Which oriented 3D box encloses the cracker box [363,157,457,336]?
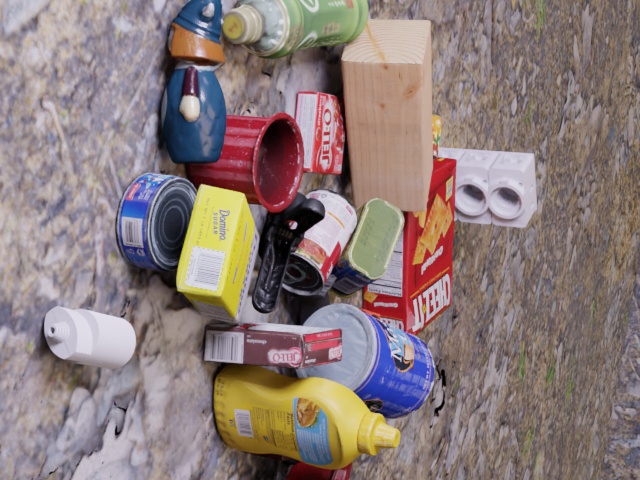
[{"bbox_3d":[0.122,0.008,1.411,0.163,0.072,0.214,-29,122,-57],"label":"cracker box"}]

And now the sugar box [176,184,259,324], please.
[{"bbox_3d":[-0.088,0.018,0.966,0.176,0.048,0.093,73,30,-78],"label":"sugar box"}]

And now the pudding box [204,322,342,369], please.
[{"bbox_3d":[-0.045,0.104,1.064,0.089,0.114,0.039,4,89,-63],"label":"pudding box"}]

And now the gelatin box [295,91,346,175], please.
[{"bbox_3d":[0.000,-0.118,1.189,0.073,0.030,0.089,-2,98,-62],"label":"gelatin box"}]

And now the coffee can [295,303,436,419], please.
[{"bbox_3d":[0.051,0.137,1.185,0.140,0.103,0.103,28,71,-52],"label":"coffee can"}]

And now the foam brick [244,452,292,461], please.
[{"bbox_3d":[-0.045,0.196,1.156,0.052,0.051,0.078,10,88,-63],"label":"foam brick"}]

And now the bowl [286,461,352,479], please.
[{"bbox_3d":[-0.012,0.295,1.181,0.162,0.055,0.162,15,90,-78],"label":"bowl"}]

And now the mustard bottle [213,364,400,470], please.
[{"bbox_3d":[-0.011,0.180,1.062,0.058,0.192,0.096,-42,133,-52],"label":"mustard bottle"}]

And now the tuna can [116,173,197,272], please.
[{"bbox_3d":[-0.140,-0.015,0.939,0.086,0.034,0.086,-24,118,-59],"label":"tuna can"}]

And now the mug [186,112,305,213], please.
[{"bbox_3d":[-0.067,-0.083,1.011,0.117,0.082,0.093,-56,143,-41],"label":"mug"}]

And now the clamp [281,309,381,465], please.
[{"bbox_3d":[0.029,0.188,1.296,0.210,0.036,0.164,-66,152,-13],"label":"clamp"}]

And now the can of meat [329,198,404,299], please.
[{"bbox_3d":[0.047,0.009,1.235,0.057,0.084,0.102,29,64,-15],"label":"can of meat"}]

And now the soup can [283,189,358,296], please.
[{"bbox_3d":[-0.008,0.001,1.162,0.102,0.069,0.068,-61,145,-37],"label":"soup can"}]

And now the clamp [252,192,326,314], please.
[{"bbox_3d":[-0.031,-0.012,1.052,0.120,0.039,0.171,-54,-163,20],"label":"clamp"}]

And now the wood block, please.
[{"bbox_3d":[0.081,-0.141,1.231,0.090,0.090,0.206,-74,163,-46],"label":"wood block"}]
